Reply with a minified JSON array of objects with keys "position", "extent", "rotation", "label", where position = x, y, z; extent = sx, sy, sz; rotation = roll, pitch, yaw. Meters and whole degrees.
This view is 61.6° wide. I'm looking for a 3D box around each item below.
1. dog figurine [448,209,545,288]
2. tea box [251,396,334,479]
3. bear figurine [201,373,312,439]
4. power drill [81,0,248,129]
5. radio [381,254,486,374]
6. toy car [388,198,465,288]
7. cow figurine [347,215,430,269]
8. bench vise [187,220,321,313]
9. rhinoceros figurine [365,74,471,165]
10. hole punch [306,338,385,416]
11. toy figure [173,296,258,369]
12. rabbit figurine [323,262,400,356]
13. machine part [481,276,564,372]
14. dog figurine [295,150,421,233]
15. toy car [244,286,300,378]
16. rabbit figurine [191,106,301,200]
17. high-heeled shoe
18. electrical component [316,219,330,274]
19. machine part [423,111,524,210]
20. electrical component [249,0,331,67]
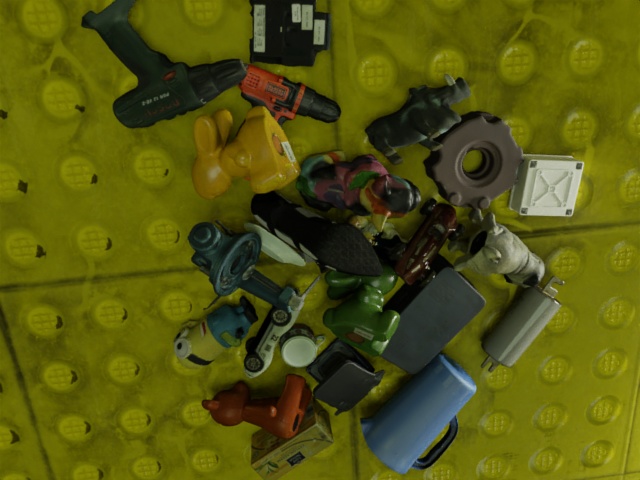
[{"position":[0.359,0.040,1.007],"extent":[0.190,0.172,0.121],"rotation":[29,116,-8],"label":"dog figurine"},{"position":[-0.061,0.422,1.138],"extent":[0.170,0.098,0.068],"rotation":[-35,109,9],"label":"tea box"},{"position":[-0.130,0.331,1.103],"extent":[0.196,0.132,0.120],"rotation":[11,149,20],"label":"bear figurine"},{"position":[-0.258,-0.298,0.859],"extent":[0.232,0.086,0.207],"rotation":[-27,116,14],"label":"power drill"},{"position":[0.210,0.153,1.081],"extent":[0.131,0.073,0.229],"rotation":[36,104,-18],"label":"radio"},{"position":[0.197,0.001,0.974],"extent":[0.089,0.202,0.053],"rotation":[46,142,-4],"label":"toy car"},{"position":[0.126,0.014,1.007],"extent":[0.167,0.098,0.068],"rotation":[23,112,-14],"label":"cow figurine"},{"position":[-0.127,0.061,0.926],"extent":[0.241,0.223,0.129],"rotation":[29,63,19],"label":"bench vise"},{"position":[0.173,-0.210,0.933],"extent":[0.190,0.073,0.112],"rotation":[-27,68,18],"label":"rhinoceros figurine"},{"position":[0.045,0.278,1.108],"extent":[0.142,0.092,0.115],"rotation":[-47,120,8],"label":"hole punch"},{"position":[-0.202,0.185,1.045],"extent":[0.180,0.082,0.089],"rotation":[-31,108,3],"label":"toy figure"},{"position":[0.085,0.113,1.028],"extent":[0.159,0.170,0.121],"rotation":[18,147,15],"label":"rabbit figurine"},{"position":[0.413,0.175,1.107],"extent":[0.079,0.079,0.243],"rotation":[29,105,-15],"label":"machine part"},{"position":[0.060,-0.083,0.901],"extent":[0.192,0.219,0.108],"rotation":[2,106,-8],"label":"dog figurine"},{"position":[-0.096,0.182,1.057],"extent":[0.056,0.073,0.201],"rotation":[25,106,-13],"label":"toy car"},{"position":[-0.141,-0.130,0.862],"extent":[0.173,0.122,0.162],"rotation":[-24,104,24],"label":"rabbit figurine"},{"position":[-0.012,-0.004,0.942],"extent":[0.248,0.145,0.086],"rotation":[38,75,-11],"label":"high-heeled shoe"},{"position":[-0.002,-0.003,1.013],"extent":[0.075,0.048,0.119],"rotation":[-37,109,7],"label":"electrical component"},{"position":[0.283,-0.144,0.988],"extent":[0.179,0.056,0.179],"rotation":[-2,109,-6],"label":"machine part"},{"position":[-0.049,-0.342,0.879],"extent":[0.134,0.058,0.114],"rotation":[2,112,-7],"label":"electrical component"}]
